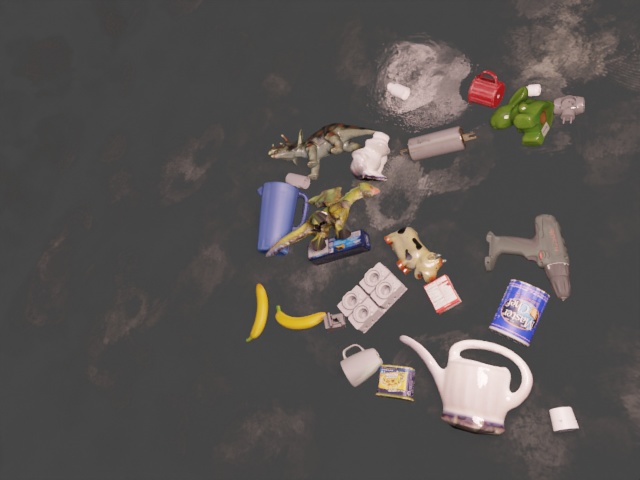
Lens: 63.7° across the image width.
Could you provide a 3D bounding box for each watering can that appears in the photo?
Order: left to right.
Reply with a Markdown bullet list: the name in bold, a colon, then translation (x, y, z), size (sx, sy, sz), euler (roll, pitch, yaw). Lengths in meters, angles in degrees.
- **watering can**: translation (0.356, 0.364, 1.318), size (0.347, 0.227, 0.103), euler (4, -18, 30)

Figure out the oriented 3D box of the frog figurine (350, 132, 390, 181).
- **frog figurine**: translation (0.164, -0.274, 1.685), size (0.137, 0.160, 0.122), euler (3, -1, -30)

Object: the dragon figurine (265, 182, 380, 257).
- **dragon figurine**: translation (0.005, -0.086, 1.703), size (0.409, 0.120, 0.248), euler (-22, 26, 10)
